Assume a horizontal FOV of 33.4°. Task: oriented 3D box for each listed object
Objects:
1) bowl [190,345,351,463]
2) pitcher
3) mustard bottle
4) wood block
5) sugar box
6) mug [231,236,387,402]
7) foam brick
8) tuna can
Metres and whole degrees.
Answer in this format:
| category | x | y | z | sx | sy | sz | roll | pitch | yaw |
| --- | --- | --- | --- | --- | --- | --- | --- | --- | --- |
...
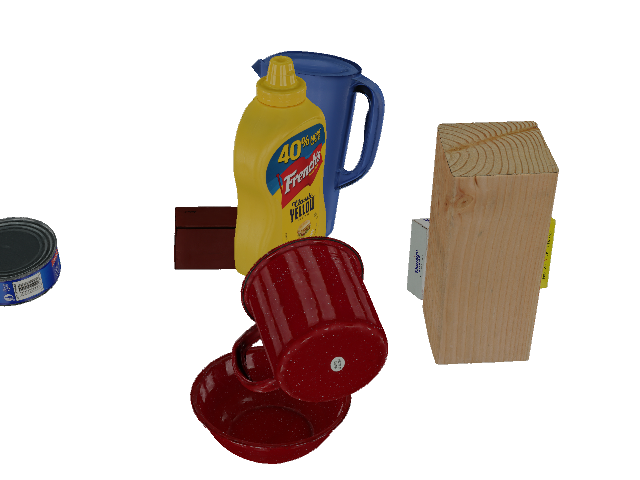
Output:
| category | x | y | z | sx | sy | sz | roll | pitch | yaw |
| --- | --- | --- | --- | --- | --- | --- | --- | --- | --- |
| bowl | -0.050 | 0.175 | 1.083 | 0.162 | 0.055 | 0.162 | 1 | 31 | -1 |
| pitcher | -0.014 | -0.122 | 1.421 | 0.144 | 0.243 | 0.149 | -4 | 24 | -22 |
| mustard bottle | -0.033 | -0.064 | 0.907 | 0.058 | 0.192 | 0.096 | 24 | 38 | 33 |
| wood block | 0.147 | 0.005 | 0.962 | 0.091 | 0.206 | 0.090 | -2 | 35 | -3 |
| sugar box | 0.194 | 0.017 | 1.288 | 0.176 | 0.093 | 0.048 | -6 | 21 | -22 |
| mug | -0.012 | 0.064 | 0.748 | 0.117 | 0.081 | 0.093 | -32 | -45 | 9 |
| foam brick | -0.118 | -0.003 | 1.145 | 0.078 | 0.051 | 0.053 | 0 | 26 | -8 |
| tuna can | -0.273 | 0.019 | 0.939 | 0.086 | 0.034 | 0.086 | 0 | 39 | 0 |
